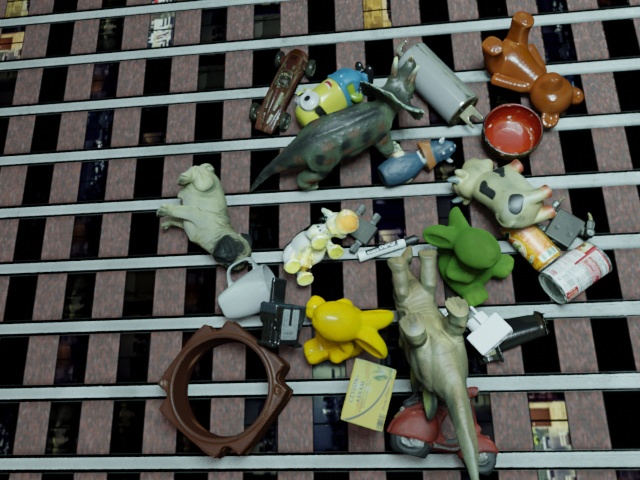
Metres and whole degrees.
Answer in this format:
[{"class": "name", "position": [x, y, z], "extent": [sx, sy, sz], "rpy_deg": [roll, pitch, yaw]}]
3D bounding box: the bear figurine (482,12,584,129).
[{"class": "bear figurine", "position": [0.417, -0.324, 1.047], "extent": [0.120, 0.131, 0.196], "rpy_deg": [-39, 66, -3]}]

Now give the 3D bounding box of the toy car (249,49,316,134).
[{"class": "toy car", "position": [-0.081, -0.319, 1.141], "extent": [0.089, 0.053, 0.202], "rpy_deg": [23, 75, 9]}]

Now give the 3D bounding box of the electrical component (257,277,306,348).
[{"class": "electrical component", "position": [-0.065, 0.128, 0.942], "extent": [0.048, 0.074, 0.119], "rpy_deg": [2, 80, 45]}]

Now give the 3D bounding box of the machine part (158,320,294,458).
[{"class": "machine part", "position": [-0.166, 0.261, 0.951], "extent": [0.201, 0.087, 0.201], "rpy_deg": [35, 78, 16]}]

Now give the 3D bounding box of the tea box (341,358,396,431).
[{"class": "tea box", "position": [0.081, 0.254, 0.880], "extent": [0.068, 0.169, 0.098], "rpy_deg": [15, 73, 9]}]

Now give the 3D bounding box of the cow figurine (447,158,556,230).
[{"class": "cow figurine", "position": [0.320, -0.088, 0.982], "extent": [0.127, 0.085, 0.195], "rpy_deg": [-25, 40, -1]}]

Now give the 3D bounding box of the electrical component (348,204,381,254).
[{"class": "electrical component", "position": [0.075, -0.021, 1.044], "extent": [0.063, 0.021, 0.094], "rpy_deg": [33, 80, 15]}]

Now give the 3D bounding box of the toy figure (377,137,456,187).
[{"class": "toy figure", "position": [0.190, -0.157, 1.052], "extent": [0.154, 0.064, 0.058], "rpy_deg": [-26, 57, -1]}]

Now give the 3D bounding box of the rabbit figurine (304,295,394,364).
[{"class": "rabbit figurine", "position": [0.039, 0.155, 0.915], "extent": [0.163, 0.173, 0.122], "rpy_deg": [10, 70, 14]}]

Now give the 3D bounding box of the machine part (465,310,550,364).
[{"class": "machine part", "position": [0.334, 0.167, 0.949], "extent": [0.139, 0.039, 0.084], "rpy_deg": [-21, 64, 2]}]

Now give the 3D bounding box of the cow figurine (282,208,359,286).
[{"class": "cow figurine", "position": [0.000, -0.003, 1.003], "extent": [0.167, 0.068, 0.098], "rpy_deg": [-42, 31, 11]}]

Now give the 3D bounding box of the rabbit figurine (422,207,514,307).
[{"class": "rabbit figurine", "position": [0.265, 0.017, 0.932], "extent": [0.121, 0.170, 0.159], "rpy_deg": [-36, 73, -6]}]

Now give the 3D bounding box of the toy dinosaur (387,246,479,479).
[{"class": "toy dinosaur", "position": [0.182, 0.173, 0.849], "extent": [0.105, 0.198, 0.472], "rpy_deg": [-9, 37, 4]}]

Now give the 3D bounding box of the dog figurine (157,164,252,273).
[{"class": "dog figurine", "position": [-0.197, -0.046, 1.055], "extent": [0.191, 0.121, 0.172], "rpy_deg": [28, 81, 0]}]

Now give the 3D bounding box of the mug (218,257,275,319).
[{"class": "mug", "position": [-0.138, 0.094, 0.997], "extent": [0.107, 0.081, 0.109], "rpy_deg": [-28, 98, 6]}]

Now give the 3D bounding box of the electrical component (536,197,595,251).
[{"class": "electrical component", "position": [0.451, -0.029, 0.991], "extent": [0.102, 0.045, 0.078], "rpy_deg": [41, 80, 16]}]

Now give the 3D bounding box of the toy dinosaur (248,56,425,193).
[{"class": "toy dinosaur", "position": [0.037, -0.198, 1.016], "extent": [0.405, 0.192, 0.131], "rpy_deg": [-29, 70, -4]}]

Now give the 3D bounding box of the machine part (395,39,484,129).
[{"class": "machine part", "position": [0.236, -0.316, 1.090], "extent": [0.079, 0.079, 0.243], "rpy_deg": [-37, 73, -6]}]

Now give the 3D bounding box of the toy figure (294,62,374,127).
[{"class": "toy figure", "position": [0.031, -0.292, 1.104], "extent": [0.180, 0.082, 0.089], "rpy_deg": [-33, 109, -12]}]

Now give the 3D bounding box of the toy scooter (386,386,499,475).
[{"class": "toy scooter", "position": [0.209, 0.304, 0.901], "extent": [0.184, 0.075, 0.135], "rpy_deg": [11, 72, 8]}]
